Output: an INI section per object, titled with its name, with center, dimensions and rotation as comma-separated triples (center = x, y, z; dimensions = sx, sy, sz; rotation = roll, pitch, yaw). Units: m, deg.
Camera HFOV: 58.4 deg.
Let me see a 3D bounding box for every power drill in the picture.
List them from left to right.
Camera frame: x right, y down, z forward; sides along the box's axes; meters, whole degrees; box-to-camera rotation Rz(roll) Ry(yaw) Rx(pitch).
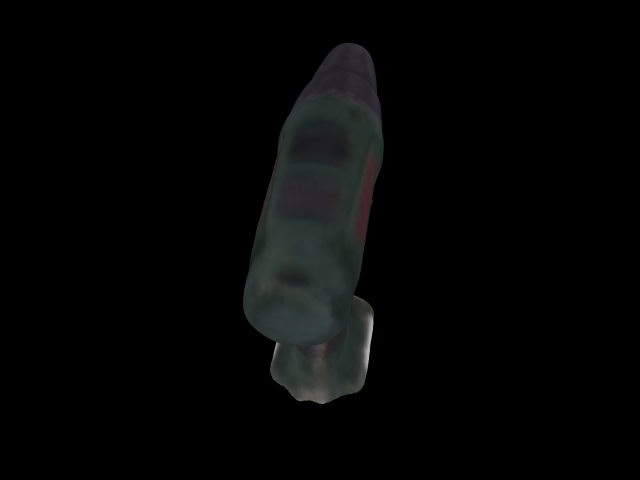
[power drill]
center = 0.004, 0.001, 0.400
dimensions = 0.075, 0.208, 0.229
rotation = 5, 40, 7
